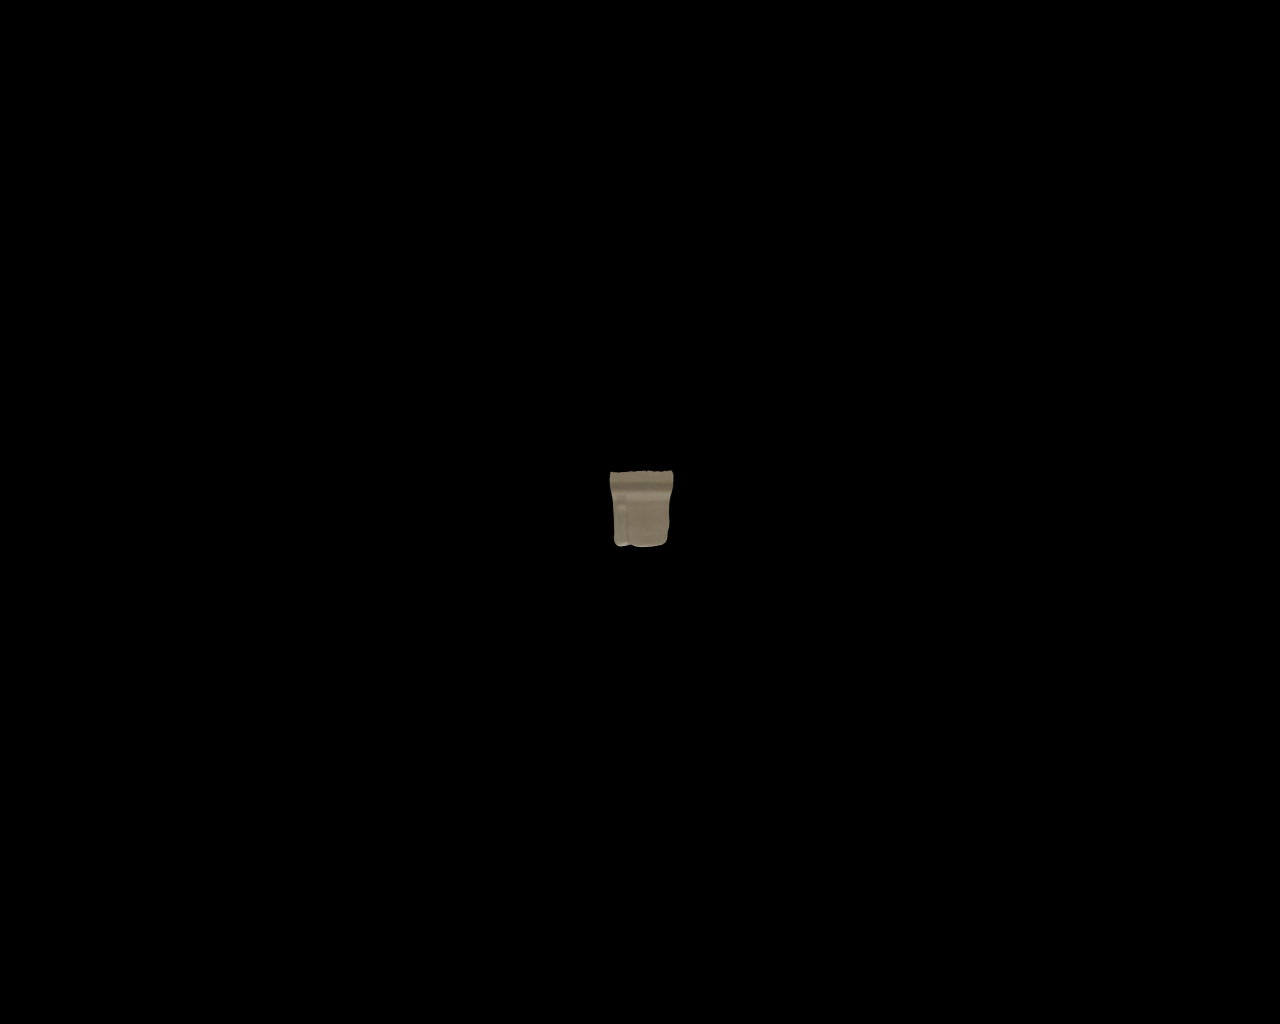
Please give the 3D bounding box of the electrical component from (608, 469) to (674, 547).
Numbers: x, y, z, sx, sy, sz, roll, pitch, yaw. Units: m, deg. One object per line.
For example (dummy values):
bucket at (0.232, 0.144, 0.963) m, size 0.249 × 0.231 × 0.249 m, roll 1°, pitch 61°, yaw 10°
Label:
electrical component at (0.001, -0.003, 0.650) m, size 0.040 × 0.046 × 0.040 m, roll 0°, pitch 0°, yaw 0°
